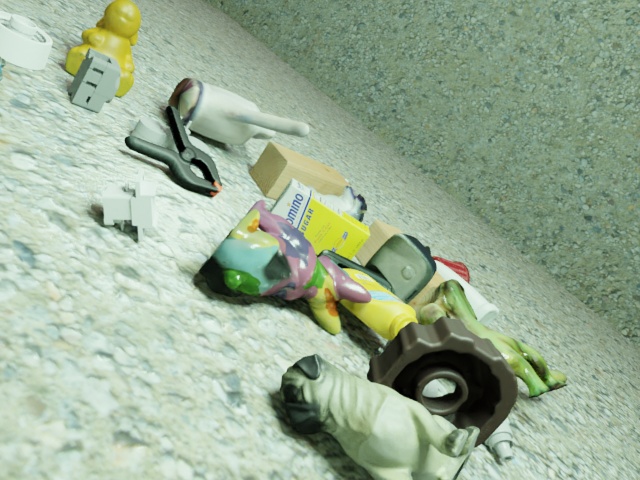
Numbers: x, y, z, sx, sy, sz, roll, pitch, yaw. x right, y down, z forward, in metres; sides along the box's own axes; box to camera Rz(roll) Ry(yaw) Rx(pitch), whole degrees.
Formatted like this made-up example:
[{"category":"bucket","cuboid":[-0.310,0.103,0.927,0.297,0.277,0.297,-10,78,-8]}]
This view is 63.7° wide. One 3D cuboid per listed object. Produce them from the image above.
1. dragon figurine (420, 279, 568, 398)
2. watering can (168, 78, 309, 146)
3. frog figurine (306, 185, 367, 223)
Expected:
[{"category":"dragon figurine","cuboid":[0.296,0.167,0.893,0.409,0.120,0.247,9,48,-51]},{"category":"watering can","cuboid":[-0.182,-0.255,1.052,0.223,0.104,0.349,16,0,-33]},{"category":"frog figurine","cuboid":[0.003,-0.053,1.060,0.160,0.119,0.140,-8,44,-12]}]
